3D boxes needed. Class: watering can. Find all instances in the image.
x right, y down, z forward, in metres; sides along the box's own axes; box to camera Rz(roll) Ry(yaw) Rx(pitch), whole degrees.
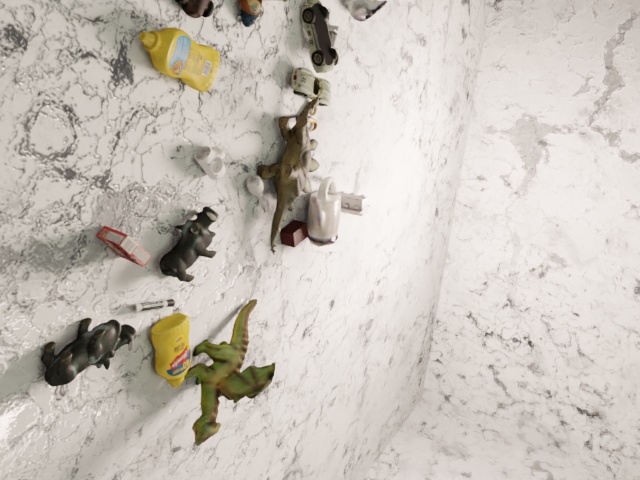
[{"bbox_3d":[0.005,-0.083,1.642,0.352,0.104,0.221,-51,146,-70],"label":"watering can"}]

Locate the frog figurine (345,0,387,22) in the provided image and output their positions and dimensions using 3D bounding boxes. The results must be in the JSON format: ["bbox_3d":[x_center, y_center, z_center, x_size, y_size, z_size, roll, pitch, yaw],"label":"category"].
[{"bbox_3d":[0.123,-0.766,1.593,0.139,0.122,0.158,-46,105,-29],"label":"frog figurine"}]

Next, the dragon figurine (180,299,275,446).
[{"bbox_3d":[-0.216,0.334,1.350,0.418,0.244,0.119,-54,141,-29],"label":"dragon figurine"}]
